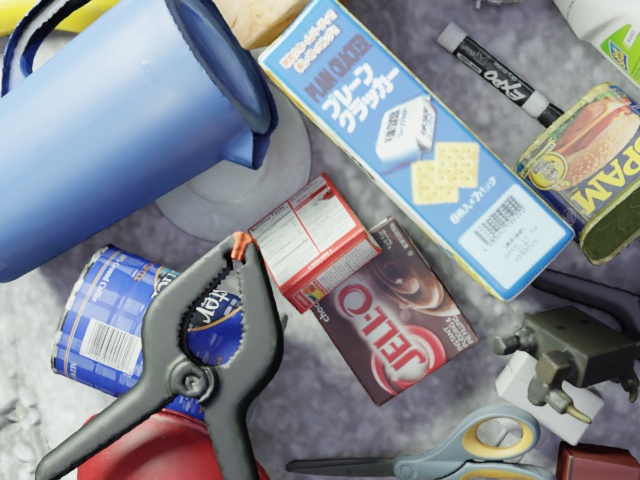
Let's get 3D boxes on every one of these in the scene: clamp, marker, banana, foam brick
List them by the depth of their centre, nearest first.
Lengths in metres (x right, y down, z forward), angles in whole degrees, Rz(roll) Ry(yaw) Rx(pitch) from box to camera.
[{"bbox_3d":[-0.090,0.094,0.694,0.164,0.036,0.210,11,87,5],"label":"clamp"},{"bbox_3d":[0.246,0.032,0.764,0.171,0.039,0.120,40,100,5],"label":"clamp"},{"bbox_3d":[0.197,0.190,0.769,0.051,0.053,0.078,6,94,5],"label":"foam brick"},{"bbox_3d":[0.137,-0.114,0.777,0.121,0.020,0.020,39,95,2],"label":"marker"},{"bbox_3d":[-0.195,-0.161,0.801,0.198,0.037,0.069,-1,112,7],"label":"banana"}]

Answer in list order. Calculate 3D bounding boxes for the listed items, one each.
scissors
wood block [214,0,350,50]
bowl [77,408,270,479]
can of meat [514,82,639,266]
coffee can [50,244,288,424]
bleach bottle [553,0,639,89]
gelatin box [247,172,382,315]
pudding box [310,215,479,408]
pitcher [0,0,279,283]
[{"bbox_3d":[0.073,0.150,0.771,0.202,0.016,0.096,10,117,13],"label":"scissors"},{"bbox_3d":[0.016,-0.224,0.699,0.206,0.090,0.091,-35,85,39],"label":"wood block"},{"bbox_3d":[-0.111,0.193,0.755,0.162,0.055,0.162,11,130,13],"label":"bowl"},{"bbox_3d":[0.197,-0.048,0.738,0.102,0.057,0.084,-42,53,6],"label":"can of meat"},{"bbox_3d":[-0.106,0.075,0.767,0.140,0.102,0.103,22,94,4],"label":"coffee can"},{"bbox_3d":[0.246,-0.129,0.713,0.068,0.102,0.251,-42,75,-17],"label":"bleach bottle"},{"bbox_3d":[-0.005,0.001,0.764,0.073,0.089,0.030,-38,127,5],"label":"gelatin box"},{"bbox_3d":[0.049,0.051,0.782,0.090,0.039,0.113,-35,88,7],"label":"pudding box"},{"bbox_3d":[-0.165,-0.081,0.747,0.243,0.149,0.145,-31,127,15],"label":"pitcher"}]
